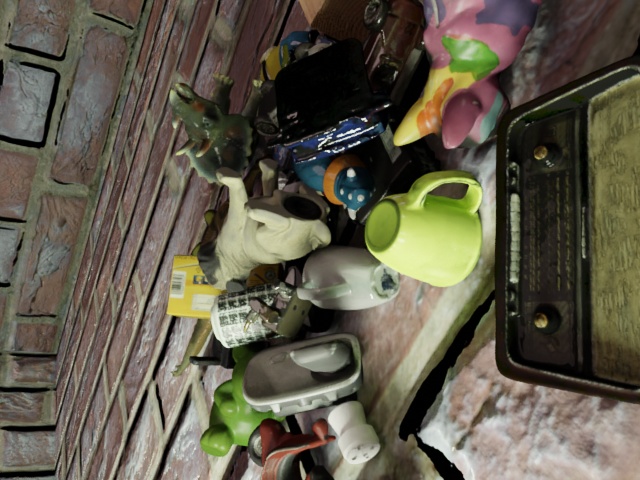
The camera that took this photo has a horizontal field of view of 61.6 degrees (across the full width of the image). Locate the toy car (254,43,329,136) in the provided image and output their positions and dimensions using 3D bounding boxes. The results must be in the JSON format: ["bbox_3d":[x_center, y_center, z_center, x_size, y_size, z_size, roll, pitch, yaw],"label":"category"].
[{"bbox_3d":[-0.039,-0.207,0.759,0.202,0.056,0.073,-20,58,59],"label":"toy car"}]

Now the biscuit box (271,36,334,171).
[{"bbox_3d":[-0.007,-0.200,0.820,0.202,0.063,0.059,-65,33,21],"label":"biscuit box"}]

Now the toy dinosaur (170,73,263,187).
[{"bbox_3d":[-0.167,-0.175,0.968,0.405,0.131,0.192,126,162,-82],"label":"toy dinosaur"}]

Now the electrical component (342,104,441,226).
[{"bbox_3d":[0.075,-0.080,0.651,0.134,0.058,0.115,-51,38,38],"label":"electrical component"}]

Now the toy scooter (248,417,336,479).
[{"bbox_3d":[-0.017,0.290,0.650,0.135,0.075,0.184,-46,58,31],"label":"toy scooter"}]

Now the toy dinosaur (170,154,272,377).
[{"bbox_3d":[-0.186,0.057,1.001,0.199,0.105,0.471,22,90,66],"label":"toy dinosaur"}]

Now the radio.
[{"bbox_3d":[0.202,-0.003,0.401,0.131,0.073,0.229,-11,70,57],"label":"radio"}]

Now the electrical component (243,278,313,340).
[{"bbox_3d":[-0.051,0.091,0.673,0.045,0.102,0.078,19,84,30],"label":"electrical component"}]

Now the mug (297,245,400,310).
[{"bbox_3d":[0.033,0.047,0.637,0.107,0.109,0.080,-3,95,50],"label":"mug"}]

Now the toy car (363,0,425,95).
[{"bbox_3d":[0.070,-0.199,0.667,0.202,0.089,0.053,-64,37,24],"label":"toy car"}]

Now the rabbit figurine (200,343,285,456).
[{"bbox_3d":[-0.089,0.216,0.773,0.159,0.121,0.170,-80,7,-46],"label":"rabbit figurine"}]

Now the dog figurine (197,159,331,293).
[{"bbox_3d":[-0.075,0.014,0.705,0.172,0.121,0.190,45,131,35],"label":"dog figurine"}]

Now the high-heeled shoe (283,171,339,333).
[{"bbox_3d":[-0.001,-0.002,0.729,0.145,0.086,0.248,43,125,56],"label":"high-heeled shoe"}]

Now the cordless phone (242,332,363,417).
[{"bbox_3d":[-0.028,0.146,0.602,0.184,0.147,0.089,59,-161,-70],"label":"cordless phone"}]

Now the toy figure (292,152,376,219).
[{"bbox_3d":[0.019,-0.077,0.631,0.058,0.064,0.155,-39,37,-11],"label":"toy figure"}]

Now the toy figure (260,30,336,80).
[{"bbox_3d":[-0.042,-0.292,0.892,0.180,0.082,0.089,5,83,57],"label":"toy figure"}]

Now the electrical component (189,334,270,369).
[{"bbox_3d":[-0.151,0.180,0.878,0.075,0.119,0.047,3,84,61],"label":"electrical component"}]

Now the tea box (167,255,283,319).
[{"bbox_3d":[-0.146,0.078,0.850,0.068,0.170,0.098,86,-171,-79],"label":"tea box"}]

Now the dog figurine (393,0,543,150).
[{"bbox_3d":[0.126,-0.192,0.500,0.109,0.191,0.219,17,79,53],"label":"dog figurine"}]

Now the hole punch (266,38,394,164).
[{"bbox_3d":[0.017,-0.139,0.595,0.142,0.092,0.116,-15,58,18],"label":"hole punch"}]
